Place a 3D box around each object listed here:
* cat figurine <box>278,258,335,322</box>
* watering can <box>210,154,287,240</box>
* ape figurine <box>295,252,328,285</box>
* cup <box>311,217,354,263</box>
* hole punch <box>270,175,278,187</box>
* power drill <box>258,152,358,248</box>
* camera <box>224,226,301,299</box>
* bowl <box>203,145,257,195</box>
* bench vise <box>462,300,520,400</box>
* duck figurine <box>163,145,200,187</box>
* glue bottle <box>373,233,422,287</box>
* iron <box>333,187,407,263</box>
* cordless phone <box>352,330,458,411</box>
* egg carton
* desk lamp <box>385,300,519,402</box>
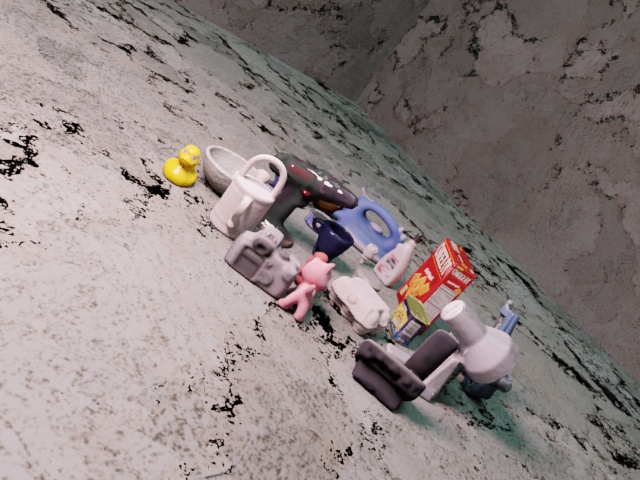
[{"bbox_3d":[-0.016,0.089,1.166,0.067,0.117,0.128,38,20,-2],"label":"cat figurine"},{"bbox_3d":[-0.148,-0.105,1.243,0.101,0.194,0.172,26,24,-30],"label":"watering can"},{"bbox_3d":[-0.015,0.064,1.257,0.078,0.092,0.076,17,29,-45],"label":"ape figurine"},{"bbox_3d":[0.013,0.005,1.425,0.118,0.095,0.091,33,21,-13],"label":"cup"},{"bbox_3d":[-0.075,-0.162,1.635,0.109,0.091,0.101,18,29,-43],"label":"hole punch"},{"bbox_3d":[-0.048,-0.088,1.357,0.229,0.208,0.076,42,21,9],"label":"power drill"},{"bbox_3d":[-0.101,0.026,1.181,0.143,0.100,0.137,37,20,-3],"label":"camera"},{"bbox_3d":[-0.221,-0.151,1.391,0.168,0.074,0.167,33,21,-14],"label":"bowl"},{"bbox_3d":[0.425,0.266,1.389,0.122,0.219,0.207,15,30,-47],"label":"bench vise"},{"bbox_3d":[-0.301,-0.177,1.294,0.077,0.086,0.104,35,21,-8],"label":"duck figurine"},{"bbox_3d":[0.223,0.046,1.578,0.037,0.173,0.078,13,32,-49],"label":"glue bottle"},{"bbox_3d":[0.170,-0.030,1.695,0.258,0.141,0.119,41,20,8],"label":"iron"},{"bbox_3d":[0.163,0.218,1.098,0.147,0.185,0.094,39,20,1],"label":"cordless phone"},{"bbox_3d":[0.089,0.146,1.293,0.108,0.069,0.150,9,35,-53],"label":"egg carton"},{"bbox_3d":[0.278,0.239,1.209,0.203,0.213,0.118,34,21,-12],"label":"desk lamp"}]
